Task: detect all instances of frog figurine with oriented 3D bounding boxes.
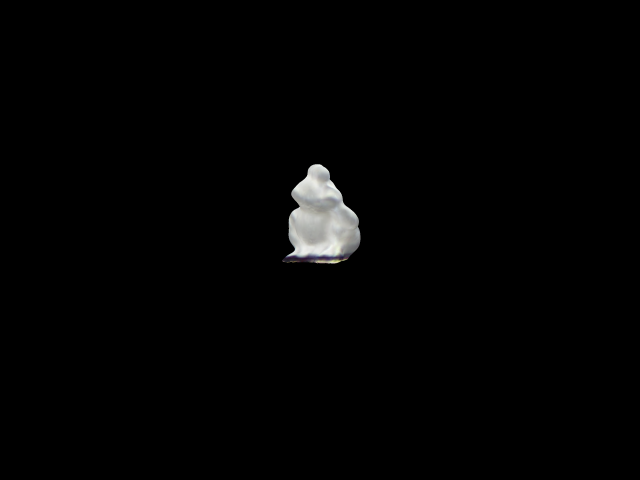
[{"bbox_3d":[0.003,-0.043,0.850,0.123,0.160,0.137,1,-1,-34],"label":"frog figurine"}]
